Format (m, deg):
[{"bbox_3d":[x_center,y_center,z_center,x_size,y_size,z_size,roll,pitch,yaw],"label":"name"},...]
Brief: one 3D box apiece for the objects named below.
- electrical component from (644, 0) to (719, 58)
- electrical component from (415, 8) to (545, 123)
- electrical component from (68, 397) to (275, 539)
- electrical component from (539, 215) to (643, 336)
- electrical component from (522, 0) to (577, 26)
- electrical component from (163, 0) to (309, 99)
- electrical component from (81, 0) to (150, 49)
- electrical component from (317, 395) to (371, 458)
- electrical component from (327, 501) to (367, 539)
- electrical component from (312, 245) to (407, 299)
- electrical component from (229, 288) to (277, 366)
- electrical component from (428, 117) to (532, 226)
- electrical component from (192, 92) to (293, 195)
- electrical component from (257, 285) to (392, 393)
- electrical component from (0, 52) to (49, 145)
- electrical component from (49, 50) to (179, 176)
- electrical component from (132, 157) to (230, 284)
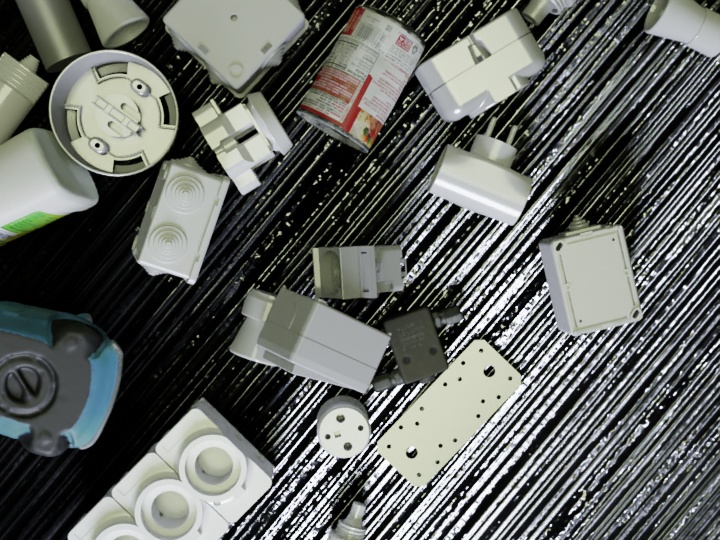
[{"bbox_3d":[0.280,-0.207,0.908,0.065,0.044,0.044,24,91,-8],"label":"electrical component"},{"bbox_3d":[0.102,-0.165,0.894,0.095,0.054,0.059,-31,93,-1],"label":"electrical component"},{"bbox_3d":[-0.155,0.193,0.891,0.089,0.062,0.150,45,90,-3],"label":"electrical component"},{"bbox_3d":[0.190,0.001,0.901,0.062,0.061,0.096,-14,93,-2],"label":"electrical component"},{"bbox_3d":[0.161,-0.234,0.900,0.043,0.043,0.062,38,91,-4],"label":"electrical component"},{"bbox_3d":[-0.102,-0.204,0.887,0.100,0.048,0.099,43,91,-4],"label":"electrical component"},{"bbox_3d":[-0.209,-0.221,0.884,0.044,0.044,0.065,-33,88,-1],"label":"electrical component"},{"bbox_3d":[-0.014,0.131,0.899,0.045,0.055,0.045,0,92,-2],"label":"electrical component"},{"bbox_3d":[-0.010,0.227,0.913,0.035,0.035,0.061,19,89,-3],"label":"electrical component"},{"bbox_3d":[0.000,0.000,0.886,0.064,0.081,0.042,-6,94,-31],"label":"electrical component"},{"bbox_3d":[-0.080,0.047,0.897,0.045,0.045,0.055,18,90,-3],"label":"electrical component"},{"bbox_3d":[0.107,-0.088,0.902,0.077,0.044,0.079,22,91,-3],"label":"electrical component"},{"bbox_3d":[-0.093,-0.110,0.885,0.057,0.058,0.078,-31,93,1],"label":"electrical component"},{"bbox_3d":[-0.026,0.062,0.869,0.096,0.062,0.061,27,84,-34],"label":"electrical component"},{"bbox_3d":[-0.290,-0.141,0.881,0.043,0.043,0.081,37,90,-4],"label":"electrical component"},{"bbox_3d":[-0.197,-0.125,0.876,0.099,0.064,0.099,0,92,-3],"label":"electrical component"},{"bbox_3d":[-0.147,-0.042,0.865,0.048,0.100,0.099,19,91,-16],"label":"electrical component"}]
